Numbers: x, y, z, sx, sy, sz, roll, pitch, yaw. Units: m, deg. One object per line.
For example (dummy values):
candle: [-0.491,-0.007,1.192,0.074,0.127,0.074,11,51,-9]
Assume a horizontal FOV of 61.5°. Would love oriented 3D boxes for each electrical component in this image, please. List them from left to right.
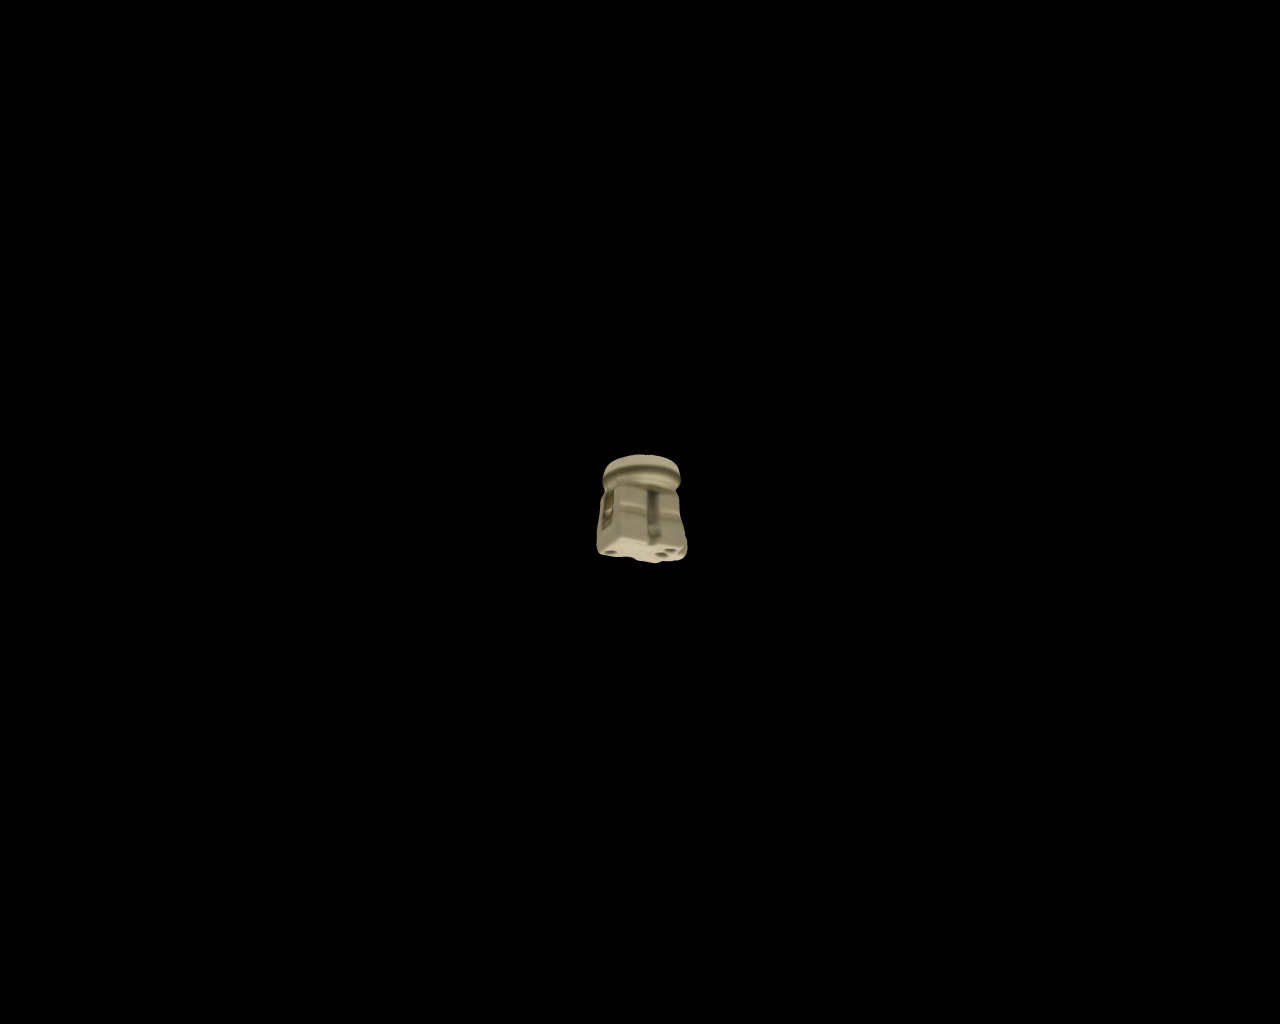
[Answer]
electrical component: [0.001,-0.003,0.650,0.066,0.055,0.048,11,-23,-27]
